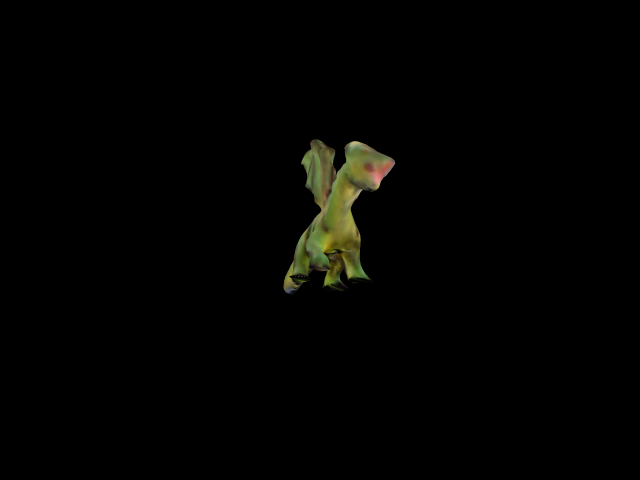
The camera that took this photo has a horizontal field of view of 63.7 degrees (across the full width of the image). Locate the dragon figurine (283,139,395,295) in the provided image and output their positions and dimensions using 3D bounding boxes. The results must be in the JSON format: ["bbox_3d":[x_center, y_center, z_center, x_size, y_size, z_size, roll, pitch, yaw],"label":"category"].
[{"bbox_3d":[0.003,-0.043,0.850,0.122,0.245,0.406,6,-13,-23],"label":"dragon figurine"}]
